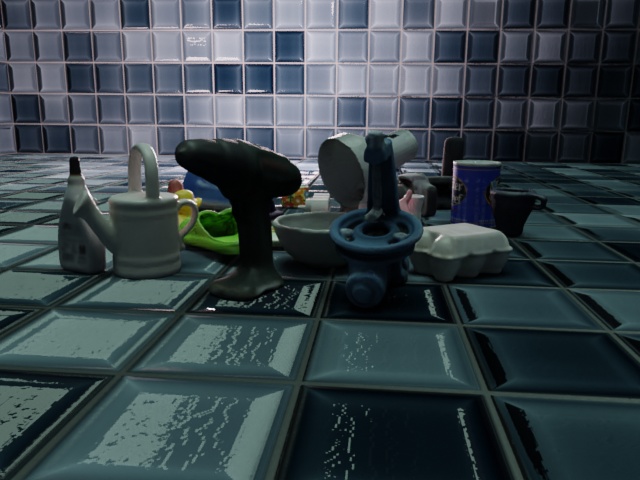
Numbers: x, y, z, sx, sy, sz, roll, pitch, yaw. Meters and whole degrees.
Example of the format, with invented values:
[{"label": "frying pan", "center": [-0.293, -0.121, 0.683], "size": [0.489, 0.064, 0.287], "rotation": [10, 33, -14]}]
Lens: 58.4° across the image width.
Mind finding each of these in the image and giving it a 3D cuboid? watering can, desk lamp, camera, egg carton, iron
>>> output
[{"label": "watering can", "center": [-0.268, -0.046, 0.851], "size": [0.100, 0.194, 0.173], "rotation": [9, 15, 34]}, {"label": "desk lamp", "center": [0.100, -0.085, 1.002], "size": [0.204, 0.213, 0.117], "rotation": [-9, 16, -37]}, {"label": "camera", "center": [0.194, -0.113, 1.394], "size": [0.137, 0.101, 0.142], "rotation": [-8, 15, -34]}, {"label": "egg carton", "center": [0.213, 0.016, 0.883], "size": [0.151, 0.069, 0.107], "rotation": [-7, 14, -30]}, {"label": "iron", "center": [-0.229, -0.147, 1.433], "size": [0.257, 0.141, 0.119], "rotation": [4, 13, 17]}]

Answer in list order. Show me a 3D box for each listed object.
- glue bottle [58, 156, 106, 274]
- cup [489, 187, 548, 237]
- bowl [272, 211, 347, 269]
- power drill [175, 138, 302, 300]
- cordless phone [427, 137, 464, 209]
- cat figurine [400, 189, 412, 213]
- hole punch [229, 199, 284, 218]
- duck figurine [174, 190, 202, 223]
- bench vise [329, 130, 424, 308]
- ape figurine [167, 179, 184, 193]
[{"label": "glue bottle", "center": [-0.362, -0.039, 0.862], "size": [0.078, 0.173, 0.037], "rotation": [7, 14, 27]}, {"label": "cup", "center": [0.398, -0.054, 1.152], "size": [0.092, 0.095, 0.117], "rotation": [-11, 17, -43]}, {"label": "bowl", "center": [0.008, 0.003, 0.919], "size": [0.167, 0.075, 0.167], "rotation": [1, 12, 0]}, {"label": "power drill", "center": [-0.102, -0.032, 0.765], "size": [0.075, 0.208, 0.230], "rotation": [7, 14, 28]}, {"label": "cordless phone", "center": [0.308, -0.176, 1.494], "size": [0.148, 0.185, 0.094], "rotation": [-2, 13, -11]}, {"label": "cat figurine", "center": [0.136, -0.081, 1.208], "size": [0.128, 0.118, 0.067], "rotation": [-1, 13, -6]}, {"label": "hole punch", "center": [-0.149, -0.095, 1.321], "size": [0.100, 0.091, 0.109], "rotation": [9, 15, 34]}, {"label": "duck figurine", "center": [-0.279, -0.058, 1.159], "size": [0.077, 0.086, 0.105], "rotation": [11, 16, 40]}, {"label": "bench vise", "center": [0.072, -0.038, 0.773], "size": [0.121, 0.220, 0.207], "rotation": [1, 12, 0]}, {"label": "ape figurine", "center": [-0.323, -0.092, 1.295], "size": [0.077, 0.092, 0.076], "rotation": [3, 13, 10]}]
